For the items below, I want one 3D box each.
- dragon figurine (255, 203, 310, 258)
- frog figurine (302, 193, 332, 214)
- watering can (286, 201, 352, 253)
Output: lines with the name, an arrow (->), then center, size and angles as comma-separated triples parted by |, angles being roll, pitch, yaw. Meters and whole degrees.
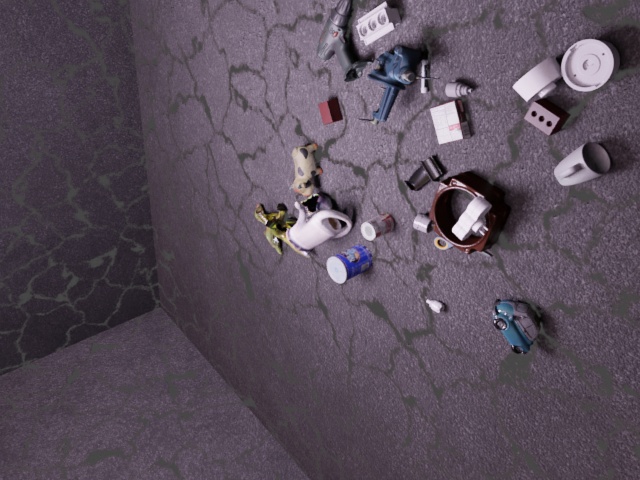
dragon figurine -> -0.178, -0.023, 2.278 | 0.416, 0.123, 0.237 | 53, 159, 23
frog figurine -> 0.006, -0.101, 2.000 | 0.137, 0.125, 0.156 | 8, 150, 40
watering can -> -0.034, -0.051, 1.851 | 0.221, 0.345, 0.106 | -33, 59, 29
